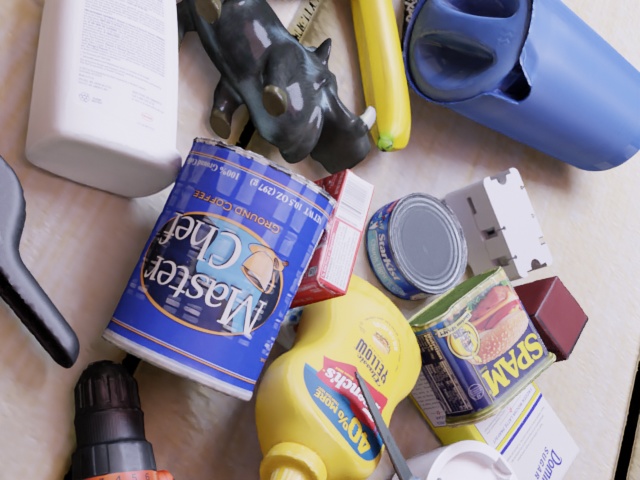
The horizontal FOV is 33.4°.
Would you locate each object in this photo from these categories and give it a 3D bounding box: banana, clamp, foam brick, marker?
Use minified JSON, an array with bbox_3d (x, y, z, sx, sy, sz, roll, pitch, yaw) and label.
[{"bbox_3d":[0.052,-0.151,0.891,0.037,0.069,0.198,-7,69,-1],"label":"banana"},{"bbox_3d":[-0.205,0.007,0.647,0.120,0.039,0.171,10,70,-37],"label":"clamp"},{"bbox_3d":[0.176,0.073,0.904,0.053,0.078,0.051,50,50,-17],"label":"foam brick"},{"bbox_3d":[0.084,-0.206,0.961,0.020,0.020,0.121,20,63,-32],"label":"marker"}]

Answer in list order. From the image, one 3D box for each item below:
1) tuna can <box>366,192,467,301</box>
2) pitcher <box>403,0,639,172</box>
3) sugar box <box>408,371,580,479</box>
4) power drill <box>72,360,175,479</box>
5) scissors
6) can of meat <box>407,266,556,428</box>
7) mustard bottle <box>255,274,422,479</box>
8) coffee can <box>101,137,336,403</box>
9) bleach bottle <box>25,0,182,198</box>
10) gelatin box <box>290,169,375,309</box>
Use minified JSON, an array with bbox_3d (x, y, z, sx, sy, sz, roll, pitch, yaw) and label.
[{"bbox_3d":[0.079,0.006,0.877,0.086,0.034,0.086,13,68,-35],"label":"tuna can"},{"bbox_3d":[0.193,-0.153,0.956,0.242,0.145,0.149,20,76,-43],"label":"pitcher"},{"bbox_3d":[0.135,0.137,0.872,0.093,0.048,0.176,-43,106,-38],"label":"sugar box"},{"bbox_3d":[-0.070,0.168,0.691,0.187,0.057,0.184,4,69,-36],"label":"power drill"},{"bbox_3d":[0.072,0.169,0.719,0.096,0.016,0.202,-26,100,-61],"label":"scissors"},{"bbox_3d":[0.118,0.079,0.809,0.101,0.058,0.084,-32,94,-37],"label":"can of meat"},{"bbox_3d":[0.006,0.108,0.706,0.096,0.058,0.191,53,35,-14],"label":"mustard bottle"},{"bbox_3d":[-0.064,0.019,0.684,0.102,0.103,0.140,28,82,-29],"label":"coffee can"},{"bbox_3d":[-0.139,-0.162,0.741,0.102,0.068,0.251,19,62,-35],"label":"bleach bottle"},{"bbox_3d":[-0.005,0.001,0.743,0.030,0.073,0.089,31,62,-30],"label":"gelatin box"}]
